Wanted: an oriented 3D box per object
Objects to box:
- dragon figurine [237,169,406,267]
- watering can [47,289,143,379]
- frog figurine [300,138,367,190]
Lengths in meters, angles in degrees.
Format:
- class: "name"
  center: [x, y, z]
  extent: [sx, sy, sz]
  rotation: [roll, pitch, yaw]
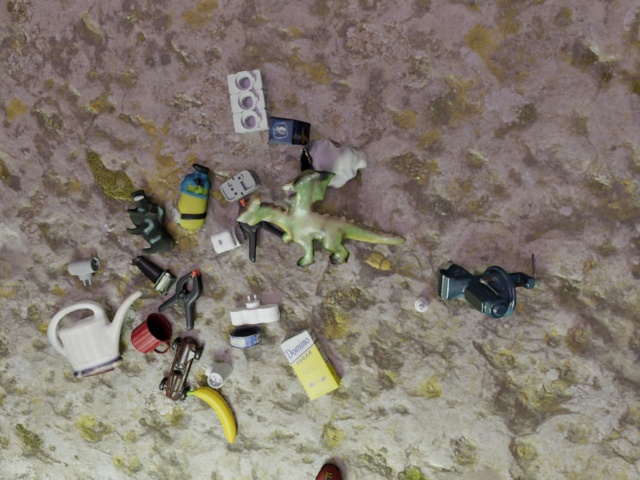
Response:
- class: "dragon figurine"
  center: [0.004, -0.064, 1.270]
  extent: [0.410, 0.125, 0.237]
  rotation: [-7, 129, 2]
- class: "watering can"
  center: [-0.639, 0.277, 1.500]
  extent: [0.346, 0.105, 0.224]
  rotation: [-18, 94, 14]
- class: "frog figurine"
  center: [0.033, -0.201, 1.322]
  extent: [0.161, 0.121, 0.138]
  rotation: [-23, 83, -22]
